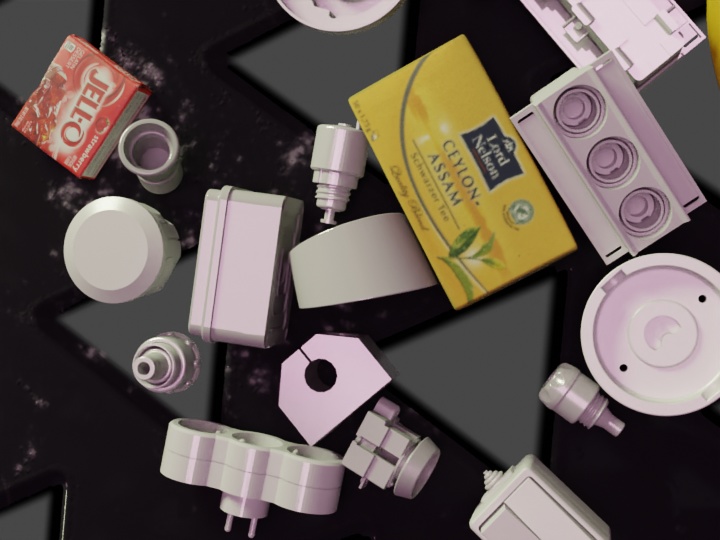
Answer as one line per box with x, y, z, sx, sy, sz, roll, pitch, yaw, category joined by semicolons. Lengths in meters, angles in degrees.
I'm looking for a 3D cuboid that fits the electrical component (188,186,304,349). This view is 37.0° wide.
-0.083;-0.002;0.793;0.057;0.078;0.113;8;92;9;electrical component

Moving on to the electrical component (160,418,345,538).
-0.084;0.163;0.806;0.138;0.052;0.073;12;93;11;electrical component

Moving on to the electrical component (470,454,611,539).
0.122;0.178;0.758;0.096;0.061;0.061;43;98;9;electrical component

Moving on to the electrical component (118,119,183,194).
-0.155;-0.082;0.814;0.044;0.065;0.044;0;77;-2;electrical component

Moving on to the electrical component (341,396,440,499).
0.025;0.135;0.788;0.055;0.048;0.066;29;96;18;electrical component

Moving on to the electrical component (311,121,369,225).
-0.017;-0.073;0.798;0.040;0.040;0.078;10;92;12;electrical component

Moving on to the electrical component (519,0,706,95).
0.170;-0.183;0.746;0.079;0.063;0.121;-40;83;9;electrical component

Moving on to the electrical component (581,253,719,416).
0.207;0.043;0.740;0.108;0.060;0.108;0;90;12;electrical component

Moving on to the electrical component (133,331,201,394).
-0.152;0.072;0.815;0.048;0.062;0.048;0;90;12;electrical component

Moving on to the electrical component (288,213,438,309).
0.000;0.000;0.766;0.099;0.099;0.064;-21;80;11;electrical component

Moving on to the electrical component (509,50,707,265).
0.167;-0.077;0.734;0.079;0.063;0.121;-34;101;9;electrical component

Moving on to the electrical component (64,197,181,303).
-0.181;-0.015;0.827;0.080;0.051;0.080;0;90;12;electrical component

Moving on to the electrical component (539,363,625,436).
0.160;0.095;0.764;0.061;0.035;0.035;36;97;7;electrical component
